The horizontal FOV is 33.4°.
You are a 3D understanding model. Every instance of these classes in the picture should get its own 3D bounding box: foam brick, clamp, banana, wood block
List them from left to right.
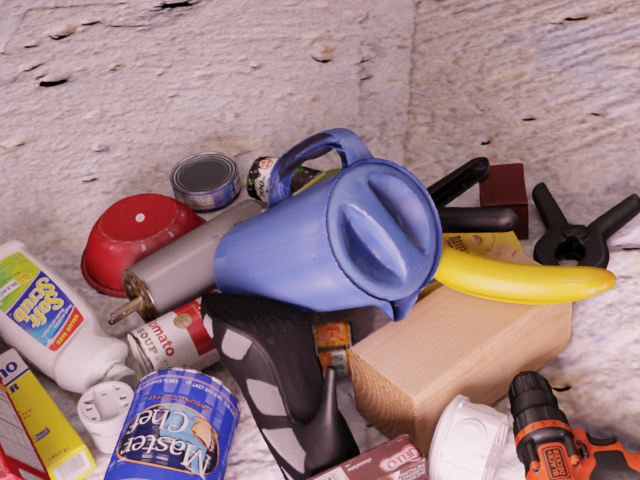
[{"bbox_3d":[0.104,-0.031,1.148,0.210,0.036,0.164,-14,24,11],"label":"clamp"},{"bbox_3d":[0.136,0.103,1.015,0.205,0.090,0.091,-32,44,-26],"label":"wood block"},{"bbox_3d":[0.207,-0.043,1.208,0.053,0.051,0.078,-3,39,9],"label":"foam brick"},{"bbox_3d":[0.171,0.029,0.997,0.198,0.037,0.069,14,45,25],"label":"banana"},{"bbox_3d":[0.286,-0.001,1.152,0.120,0.039,0.171,-2,45,18],"label":"clamp"}]

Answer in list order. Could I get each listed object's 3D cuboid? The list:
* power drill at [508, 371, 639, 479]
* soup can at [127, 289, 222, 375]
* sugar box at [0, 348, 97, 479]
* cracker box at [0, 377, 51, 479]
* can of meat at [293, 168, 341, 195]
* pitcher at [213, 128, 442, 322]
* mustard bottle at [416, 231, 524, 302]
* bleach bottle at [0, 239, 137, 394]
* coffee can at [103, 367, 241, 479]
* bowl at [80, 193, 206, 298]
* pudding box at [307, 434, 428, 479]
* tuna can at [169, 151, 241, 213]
[{"bbox_3d":[0.265,0.178,0.927,0.187,0.057,0.184,-10,43,4],"label":"power drill"},{"bbox_3d":[-0.136,0.102,1.088,0.102,0.068,0.069,-26,42,-19],"label":"soup can"},{"bbox_3d":[-0.298,0.185,1.036,0.093,0.048,0.176,-31,46,-22],"label":"sugar box"},{"bbox_3d":[-0.344,0.207,0.953,0.164,0.072,0.214,-44,46,0],"label":"cracker box"},{"bbox_3d":[0.007,-0.021,1.196,0.058,0.084,0.102,27,51,36],"label":"can of meat"},{"bbox_3d":[-0.007,0.001,1.051,0.243,0.144,0.149,-18,45,54],"label":"pitcher"},{"bbox_3d":[0.115,0.032,1.130,0.191,0.058,0.096,-14,39,-5],"label":"mustard bottle"},{"bbox_3d":[-0.280,0.090,1.136,0.251,0.068,0.102,28,52,34],"label":"bleach bottle"},{"bbox_3d":[-0.133,0.198,0.943,0.103,0.103,0.140,0,40,11],"label":"coffee can"},{"bbox_3d":[-0.206,-0.006,1.242,0.162,0.055,0.162,-5,40,4],"label":"bowl"},{"bbox_3d":[0.037,0.222,0.890,0.113,0.090,0.039,-21,39,-13],"label":"pudding box"},{"bbox_3d":[-0.141,-0.072,1.325,0.086,0.034,0.086,-6,40,4],"label":"tuna can"}]
